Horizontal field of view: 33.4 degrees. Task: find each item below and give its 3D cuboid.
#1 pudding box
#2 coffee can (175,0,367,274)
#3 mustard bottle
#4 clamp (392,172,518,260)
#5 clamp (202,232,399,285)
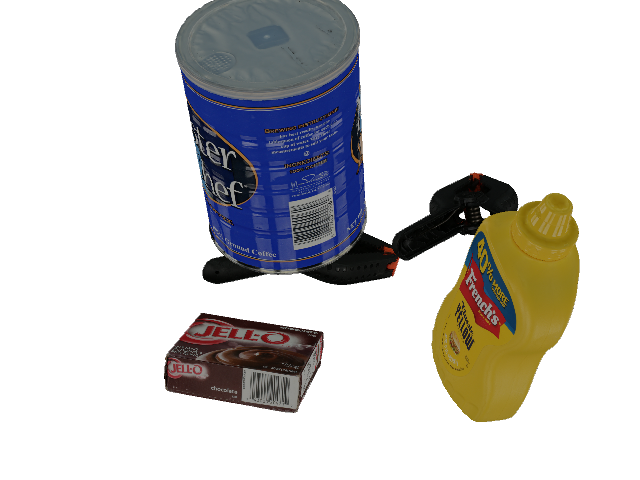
[{"bbox_3d":[-0.061,0.099,0.880,0.113,0.039,0.090,10,21,9],"label":"pudding box"},{"bbox_3d":[-0.025,-0.064,0.635,0.103,0.140,0.103,-3,45,3],"label":"coffee can"},{"bbox_3d":[0.129,0.037,0.723,0.058,0.096,0.192,-3,-38,-16],"label":"mustard bottle"},{"bbox_3d":[0.141,-0.022,0.932,0.120,0.039,0.171,6,25,20],"label":"clamp"},{"bbox_3d":[-0.023,0.011,1.077,0.210,0.036,0.164,13,31,-4],"label":"clamp"}]
